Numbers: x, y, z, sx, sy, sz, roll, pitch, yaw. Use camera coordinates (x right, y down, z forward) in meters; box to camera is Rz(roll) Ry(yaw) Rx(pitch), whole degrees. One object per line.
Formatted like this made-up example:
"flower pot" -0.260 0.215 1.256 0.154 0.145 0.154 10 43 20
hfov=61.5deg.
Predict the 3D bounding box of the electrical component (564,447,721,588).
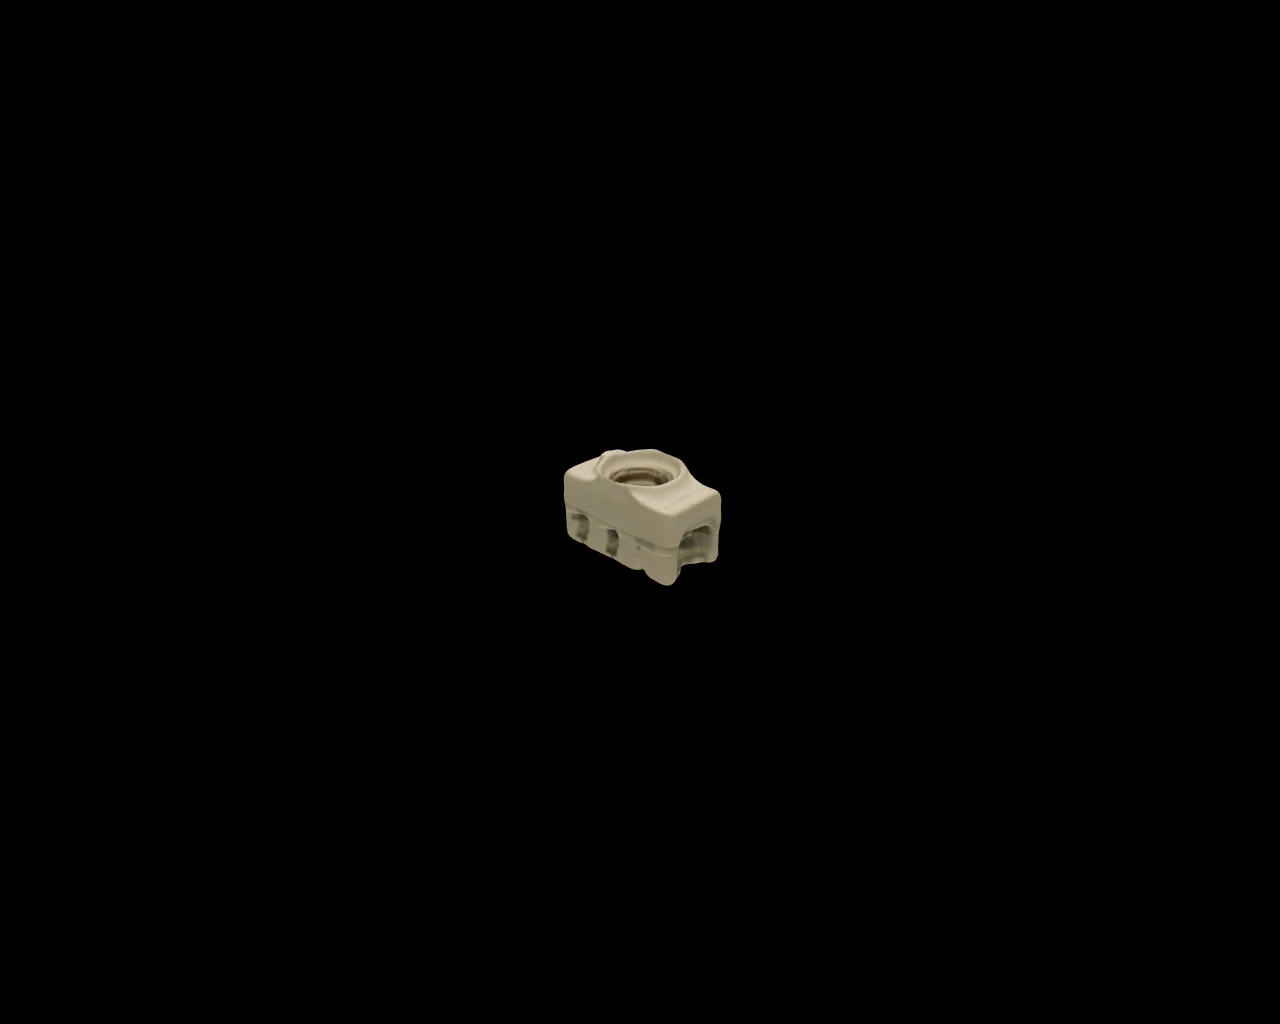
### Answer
"electrical component" 0.001 -0.003 0.650 0.089 0.055 0.050 25 37 38
